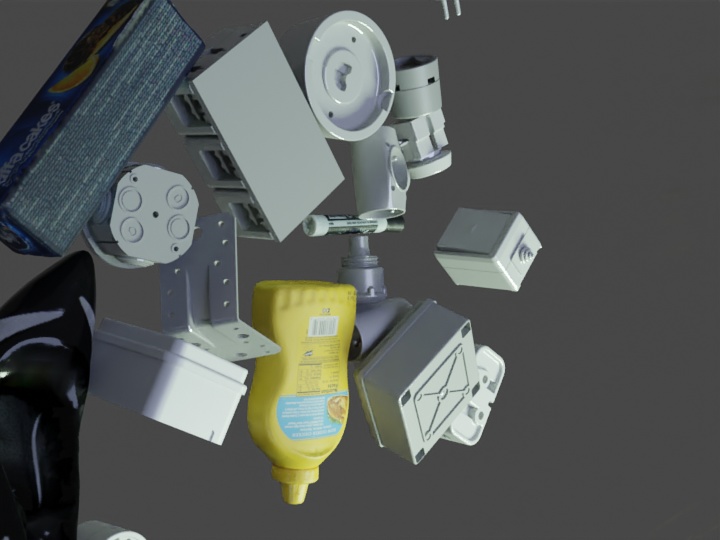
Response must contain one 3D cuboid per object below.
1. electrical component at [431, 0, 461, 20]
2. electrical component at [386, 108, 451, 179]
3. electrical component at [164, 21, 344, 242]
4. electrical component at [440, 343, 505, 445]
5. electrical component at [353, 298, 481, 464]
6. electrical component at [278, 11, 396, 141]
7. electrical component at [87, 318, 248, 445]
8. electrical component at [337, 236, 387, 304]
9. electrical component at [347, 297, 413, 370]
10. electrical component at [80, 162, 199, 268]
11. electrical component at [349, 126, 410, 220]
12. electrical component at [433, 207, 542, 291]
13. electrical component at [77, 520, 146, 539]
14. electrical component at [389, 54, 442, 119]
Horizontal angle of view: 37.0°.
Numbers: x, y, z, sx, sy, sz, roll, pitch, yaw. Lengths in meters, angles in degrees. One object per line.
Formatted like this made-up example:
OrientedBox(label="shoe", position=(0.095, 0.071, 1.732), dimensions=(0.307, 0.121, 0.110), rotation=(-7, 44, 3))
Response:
OrientedBox(label="electrical component", position=(0.083, -0.282, 1.033), dimensions=(0.077, 0.043, 0.079), rotation=(-28, 114, -41))
OrientedBox(label="electrical component", position=(0.059, -0.120, 1.026), dimensions=(0.066, 0.048, 0.055), rotation=(-32, 109, -39))
OrientedBox(label="electrical component", position=(-0.089, -0.109, 0.863), dimensions=(0.089, 0.062, 0.150), rotation=(-47, 125, -32))
OrientedBox(label="electrical component", position=(0.096, 0.121, 1.079), dimensions=(0.054, 0.059, 0.095), rotation=(38, 68, -41))
OrientedBox(label="electrical component", position=(0.055, 0.102, 0.985), dimensions=(0.108, 0.056, 0.108), rotation=(-45, 143, -27))
OrientedBox(label="electrical component", position=(-0.028, -0.164, 0.921), dimensions=(0.108, 0.060, 0.108), rotation=(-6, 99, -45))
OrientedBox(label="electrical component", position=(-0.147, 0.080, 0.789), dimensions=(0.078, 0.113, 0.057), rotation=(32, 75, -43))
OrientedBox(label="electrical component", position=(0.000, 0.000, 0.980), dimensions=(0.048, 0.048, 0.062), rotation=(-2, 89, -46))
OrientedBox(label="electrical component", position=(0.013, 0.072, 1.001), dimensions=(0.077, 0.043, 0.079), rotation=(-17, 114, -44))
OrientedBox(label="electrical component", position=(-0.163, -0.041, 0.797), dimensions=(0.080, 0.051, 0.080), rotation=(-2, 93, -38))
OrientedBox(label="electrical component", position=(0.022, -0.086, 0.989), dimensions=(0.079, 0.044, 0.077), rotation=(14, 68, -66))
OrientedBox(label="electrical component", position=(0.130, -0.023, 1.072), dimensions=(0.061, 0.096, 0.061), rotation=(50, 60, -36))
OrientedBox(label="electrical component", position=(-0.192, 0.217, 0.804), dimensions=(0.055, 0.047, 0.055), rotation=(-6, 99, -45))
OrientedBox(label="electrical component", position=(0.048, -0.171, 1.004), dimensions=(0.055, 0.055, 0.047), rotation=(-32, 120, -39))
